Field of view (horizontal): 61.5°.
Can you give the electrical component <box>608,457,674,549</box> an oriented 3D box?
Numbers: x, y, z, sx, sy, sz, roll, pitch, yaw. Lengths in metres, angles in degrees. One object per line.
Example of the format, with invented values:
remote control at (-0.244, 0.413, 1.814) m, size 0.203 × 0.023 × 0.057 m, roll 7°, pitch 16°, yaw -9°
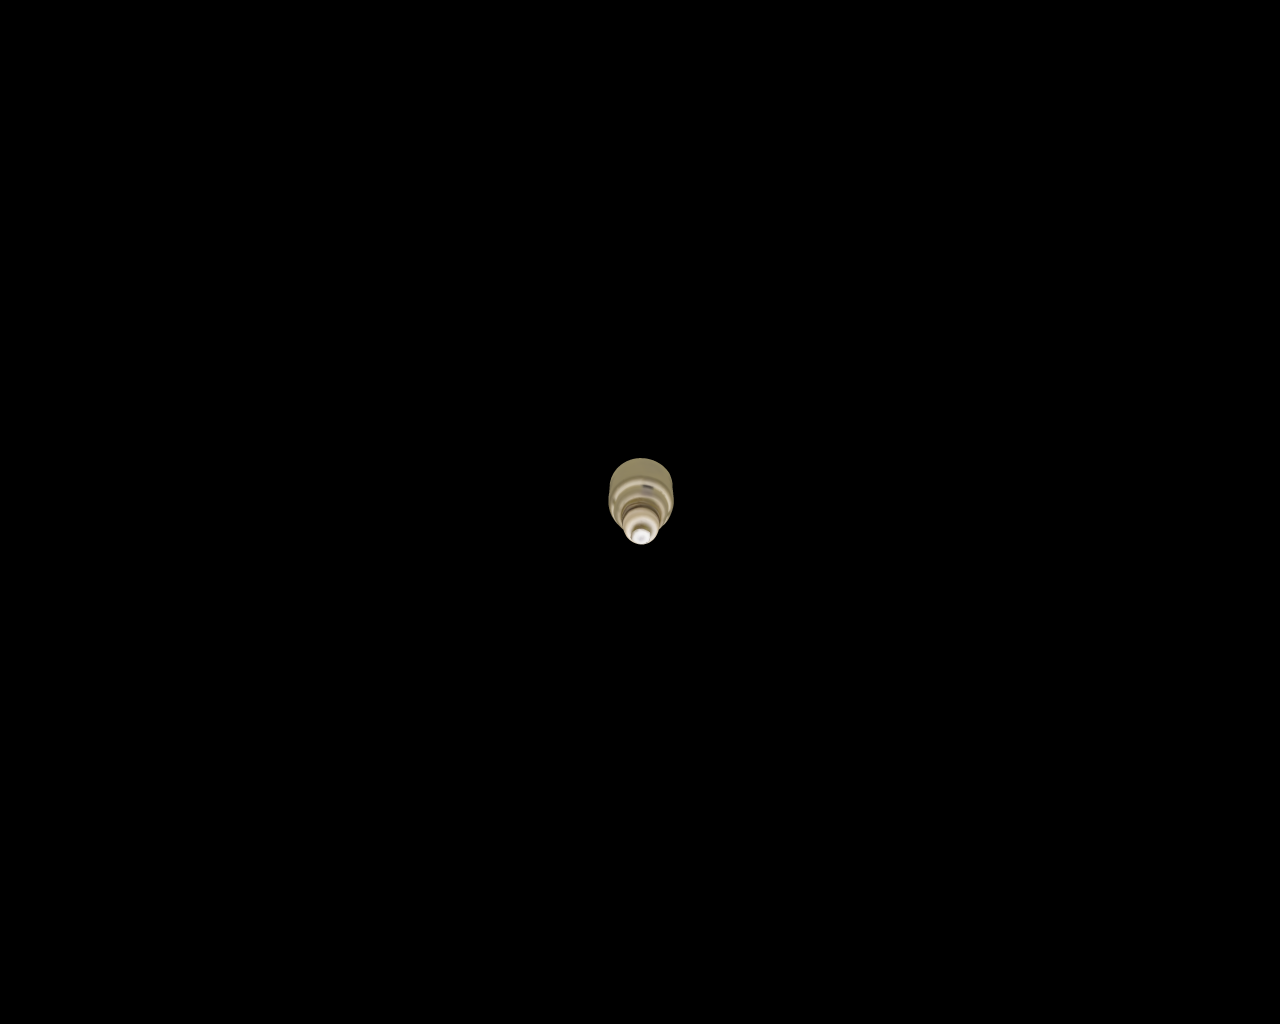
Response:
electrical component at (0.001, -0.003, 0.650) m, size 0.040 × 0.040 × 0.078 m, roll 0°, pitch 28°, yaw 0°
